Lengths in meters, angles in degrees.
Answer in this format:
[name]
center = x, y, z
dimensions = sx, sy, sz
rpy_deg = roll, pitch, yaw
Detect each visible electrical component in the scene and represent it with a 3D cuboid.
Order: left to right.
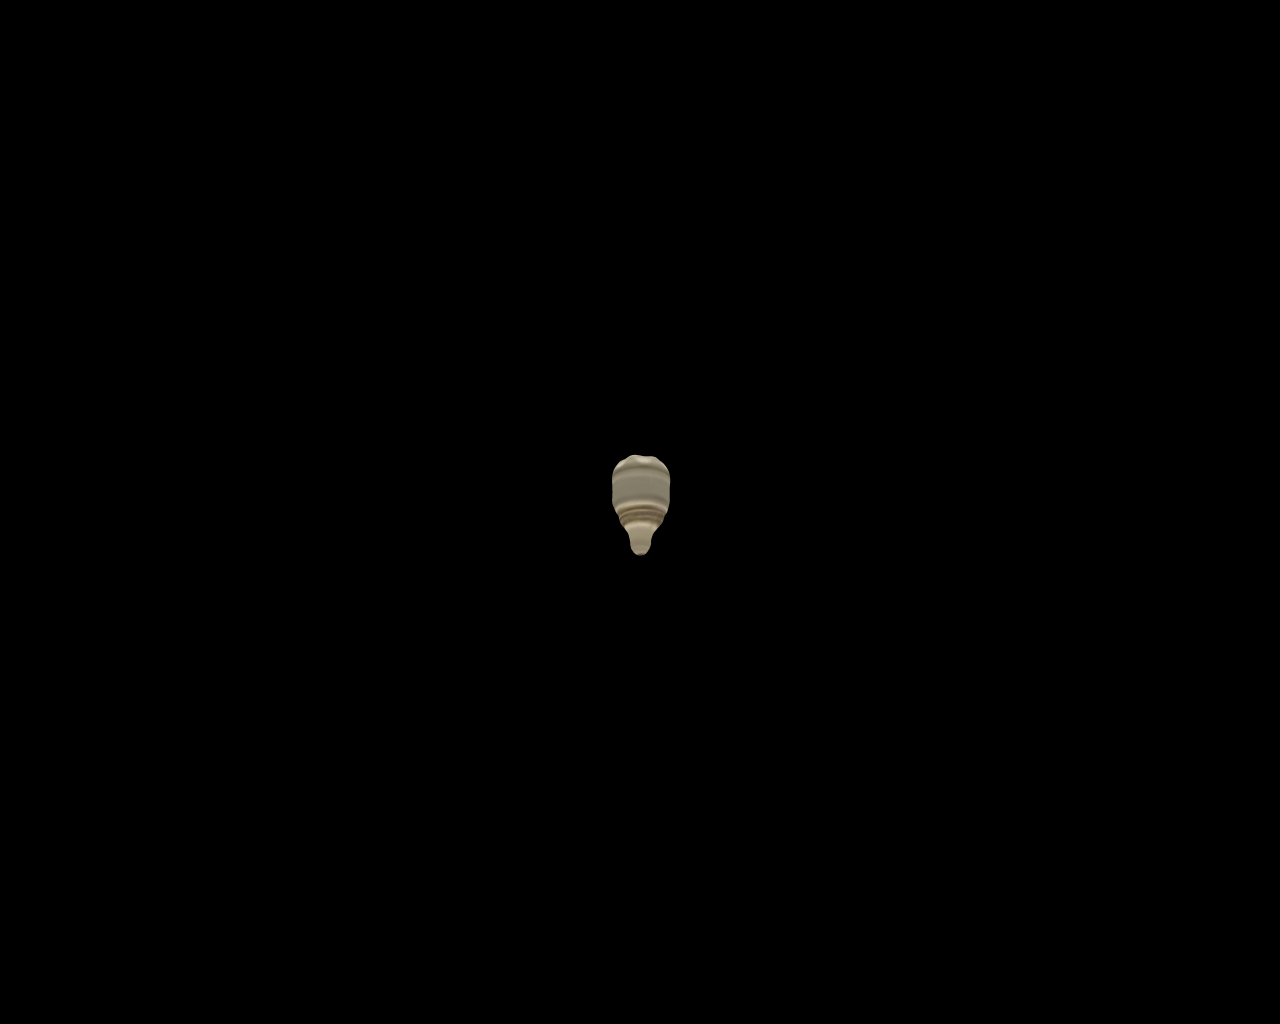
[electrical component]
center = 0.001, -0.003, 0.650
dimensions = 0.035, 0.061, 0.035
rpy_deg = 0, -22, 0
